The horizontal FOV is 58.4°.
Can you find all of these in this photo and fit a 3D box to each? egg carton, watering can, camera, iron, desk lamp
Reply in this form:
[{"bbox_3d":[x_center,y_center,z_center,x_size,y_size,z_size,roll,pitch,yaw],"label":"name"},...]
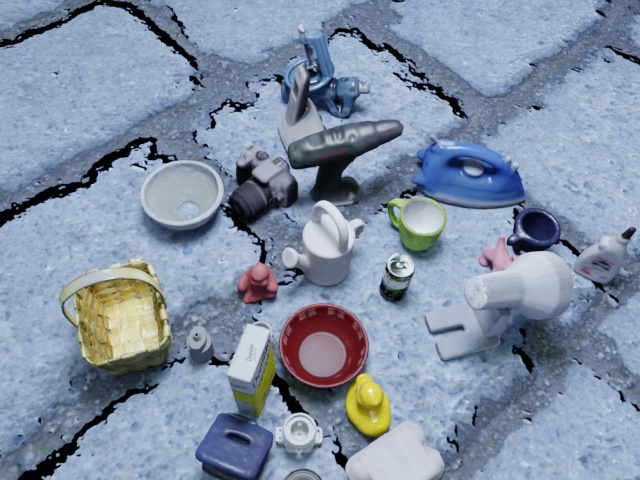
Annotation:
[{"bbox_3d":[0.123,0.372,0.933,0.150,0.069,0.107,-28,64,-19],"label":"egg carton"},{"bbox_3d":[0.011,0.005,1.081,0.100,0.194,0.173,30,61,15],"label":"watering can"},{"bbox_3d":[-0.135,-0.120,1.205,0.143,0.101,0.137,40,64,19],"label":"camera"},{"bbox_3d":[0.336,-0.155,1.234,0.258,0.141,0.118,12,58,4],"label":"iron"},{"bbox_3d":[0.316,0.116,1.021,0.203,0.213,0.117,-13,60,-12],"label":"desk lamp"}]

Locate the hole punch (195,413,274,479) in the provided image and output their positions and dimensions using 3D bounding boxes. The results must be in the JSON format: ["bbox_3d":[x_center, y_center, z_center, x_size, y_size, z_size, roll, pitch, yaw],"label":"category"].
[{"bbox_3d":[-0.137,0.334,0.926,0.108,0.091,0.101,18,59,8],"label":"hole punch"}]

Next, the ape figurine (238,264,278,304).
[{"bbox_3d":[-0.116,0.076,1.089,0.077,0.092,0.076,24,60,11],"label":"ape figurine"}]

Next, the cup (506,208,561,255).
[{"bbox_3d":[0.421,0.000,1.170,0.118,0.095,0.091,-24,62,-17],"label":"cup"}]

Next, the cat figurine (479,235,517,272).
[{"bbox_3d":[0.370,0.050,1.122,0.067,0.118,0.127,-6,59,-7],"label":"cat figurine"}]

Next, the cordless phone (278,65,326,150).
[{"bbox_3d":[-0.037,-0.276,1.259,0.094,0.185,0.147,-17,60,-14],"label":"cordless phone"}]

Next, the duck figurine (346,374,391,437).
[{"bbox_3d":[0.086,0.279,0.979,0.077,0.086,0.104,-15,60,-12],"label":"duck figurine"}]

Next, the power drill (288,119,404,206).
[{"bbox_3d":[0.048,-0.160,1.178,0.230,0.208,0.075,-10,59,-9],"label":"power drill"}]

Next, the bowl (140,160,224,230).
[{"bbox_3d":[-0.280,-0.080,1.186,0.167,0.075,0.167,2,58,-3],"label":"bowl"}]

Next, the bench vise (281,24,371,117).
[{"bbox_3d":[0.013,-0.397,1.318,0.207,0.220,0.121,-3,58,-5],"label":"bench vise"}]

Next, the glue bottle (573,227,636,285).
[{"bbox_3d":[0.567,0.024,1.119,0.078,0.173,0.037,23,59,11],"label":"glue bottle"}]
